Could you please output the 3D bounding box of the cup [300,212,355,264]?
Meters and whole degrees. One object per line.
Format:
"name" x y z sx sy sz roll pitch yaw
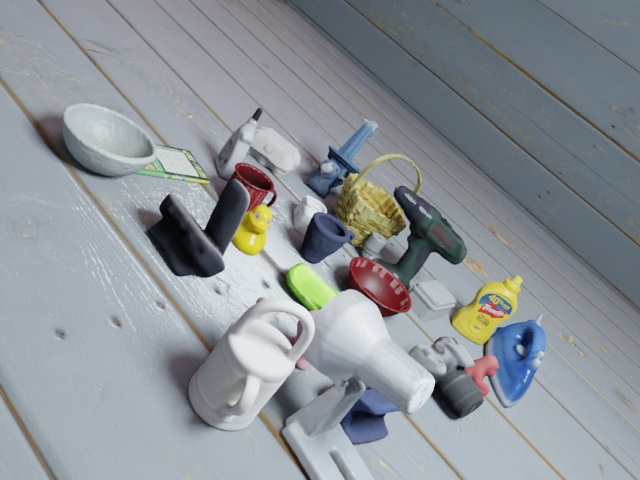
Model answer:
"cup" 0.011 0.004 1.214 0.118 0.095 0.091 13 34 -41

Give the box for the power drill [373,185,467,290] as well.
"power drill" 0.215 0.009 1.336 0.230 0.208 0.075 32 25 -10

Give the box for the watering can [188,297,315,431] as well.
"watering can" -0.083 0.143 0.741 0.101 0.194 0.172 18 31 -34

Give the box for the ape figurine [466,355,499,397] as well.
"ape figurine" 0.328 0.273 1.172 0.076 0.092 0.078 38 25 2

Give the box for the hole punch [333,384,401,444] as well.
"hole punch" 0.073 0.248 0.886 0.109 0.091 0.101 9 37 -46

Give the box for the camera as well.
"camera" 0.240 0.258 1.074 0.144 0.100 0.136 7 39 -47

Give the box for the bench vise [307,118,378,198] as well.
"bench vise" 0.075 -0.214 1.521 0.121 0.219 0.207 34 25 -7

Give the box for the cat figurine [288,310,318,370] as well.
"cat figurine" 0.004 0.152 0.929 0.128 0.117 0.067 8 38 -47

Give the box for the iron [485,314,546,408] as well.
"iron" 0.464 0.265 1.302 0.118 0.141 0.259 37 25 0

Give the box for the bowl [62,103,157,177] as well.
"bowl" -0.382 -0.164 1.016 0.168 0.074 0.167 30 26 -16

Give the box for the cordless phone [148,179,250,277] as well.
"cordless phone" -0.186 -0.043 0.934 0.147 0.185 0.094 47 27 20

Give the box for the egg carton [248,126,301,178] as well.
"egg carton" -0.123 -0.228 1.465 0.150 0.069 0.107 38 25 2

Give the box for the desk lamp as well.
"desk lamp" 0.045 0.205 0.778 0.118 0.213 0.202 2 42 -51

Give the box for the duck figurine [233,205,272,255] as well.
"duck figurine" -0.125 -0.032 1.111 0.078 0.086 0.104 25 28 -24

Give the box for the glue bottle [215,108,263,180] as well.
"glue bottle" -0.173 -0.218 1.262 0.037 0.173 0.078 20 30 -33
